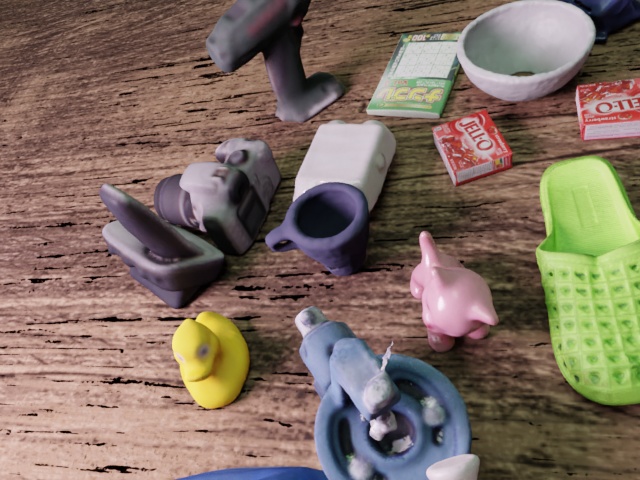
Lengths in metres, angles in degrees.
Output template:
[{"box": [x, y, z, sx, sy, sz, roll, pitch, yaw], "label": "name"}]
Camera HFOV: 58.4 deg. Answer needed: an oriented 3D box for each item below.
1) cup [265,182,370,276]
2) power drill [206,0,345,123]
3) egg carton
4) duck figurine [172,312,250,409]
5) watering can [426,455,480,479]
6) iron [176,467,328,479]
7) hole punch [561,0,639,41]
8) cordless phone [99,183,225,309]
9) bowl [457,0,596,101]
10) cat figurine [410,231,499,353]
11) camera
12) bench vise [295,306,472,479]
[{"box": [0.006, 0.002, 0.639, 0.117, 0.095, 0.091, -22, 49, 2], "label": "cup"}, {"box": [-0.038, -0.280, 0.800, 0.230, 0.209, 0.075, -38, 51, -11], "label": "power drill"}, {"box": [0.033, -0.087, 0.716, 0.107, 0.070, 0.150, 5, 56, 23], "label": "egg carton"}, {"box": [-0.123, 0.114, 0.603, 0.077, 0.086, 0.104, -16, 50, 7], "label": "duck figurine"}, {"box": [0.112, 0.227, 0.360, 0.101, 0.194, 0.172, -37, 50, -10], "label": "watering can"}, {"box": [-0.111, 0.234, 0.469, 0.257, 0.142, 0.118, -7, 52, 15], "label": "iron"}, {"box": [0.382, -0.341, 0.777, 0.101, 0.091, 0.108, -27, 49, -2], "label": "hole punch"}, {"box": [-0.207, -0.016, 0.669, 0.147, 0.185, 0.094, 23, 64, 32], "label": "cordless phone"}, {"box": [0.265, -0.235, 0.746, 0.167, 0.075, 0.167, -10, 51, 12], "label": "bowl"}, {"box": [0.123, 0.047, 0.548, 0.067, 0.118, 0.127, -20, 50, 4], "label": "cat figurine"}, {"box": [-0.141, -0.068, 0.742, 0.136, 0.101, 0.143, 6, 56, 24], "label": "camera"}, {"box": [0.025, 0.125, 0.454, 0.206, 0.220, 0.122, 28, 66, 34], "label": "bench vise"}]
